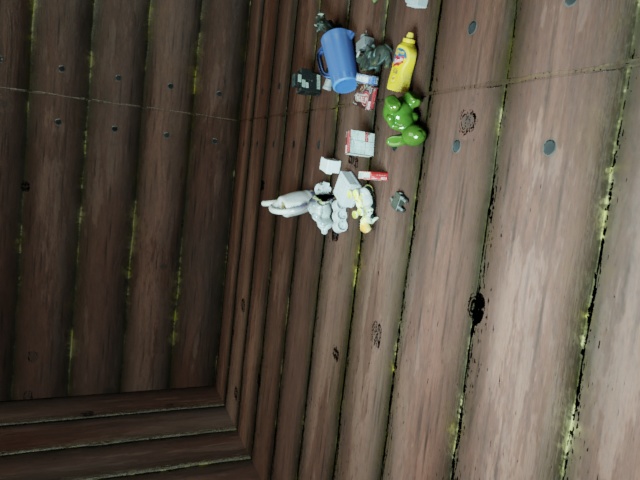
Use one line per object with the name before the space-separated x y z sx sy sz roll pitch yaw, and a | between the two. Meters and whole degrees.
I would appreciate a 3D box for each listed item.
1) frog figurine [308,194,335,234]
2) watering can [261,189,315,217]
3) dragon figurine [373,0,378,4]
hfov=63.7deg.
frog figurine | 0.007 -0.110 2.180 0.140 0.123 0.156 -62 -20 -62
watering can | -0.137 -0.172 2.379 0.350 0.225 0.103 -153 50 -64
dragon figurine | 0.138 -0.965 1.871 0.413 0.242 0.121 -153 73 -66
